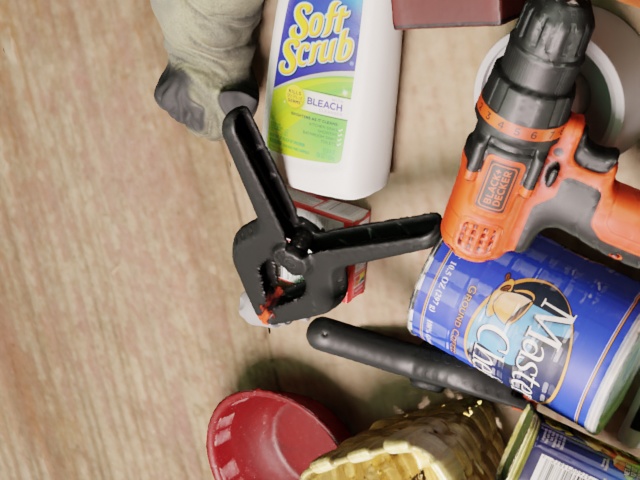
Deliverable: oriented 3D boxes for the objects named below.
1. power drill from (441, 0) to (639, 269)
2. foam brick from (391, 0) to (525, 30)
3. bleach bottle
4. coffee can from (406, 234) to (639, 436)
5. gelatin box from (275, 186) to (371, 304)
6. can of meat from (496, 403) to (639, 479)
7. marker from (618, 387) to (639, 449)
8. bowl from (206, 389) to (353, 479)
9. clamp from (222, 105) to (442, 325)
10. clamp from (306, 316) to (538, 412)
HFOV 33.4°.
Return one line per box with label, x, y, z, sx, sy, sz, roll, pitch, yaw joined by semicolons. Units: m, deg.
power drill;0.177;-0.044;0.615;0.187;0.057;0.185;19;131;5
foam brick;0.090;-0.166;0.685;0.078;0.052;0.051;5;113;33
bleach bottle;0.009;-0.160;0.742;0.103;0.067;0.251;17;117;29
coffee can;0.144;0.050;0.710;0.140;0.102;0.103;28;124;23
gelatin box;-0.006;0.001;0.844;0.089;0.030;0.073;19;121;28
can of meat;0.165;0.153;0.698;0.084;0.102;0.057;24;91;9
marker;0.230;0.090;0.720;0.020;0.020;0.121;28;124;23
bowl;-0.019;0.190;0.921;0.162;0.055;0.162;15;118;30
clamp;-0.022;-0.003;0.779;0.164;0.036;0.210;34;144;-3
clamp;0.079;0.093;0.799;0.171;0.120;0.039;18;90;11
